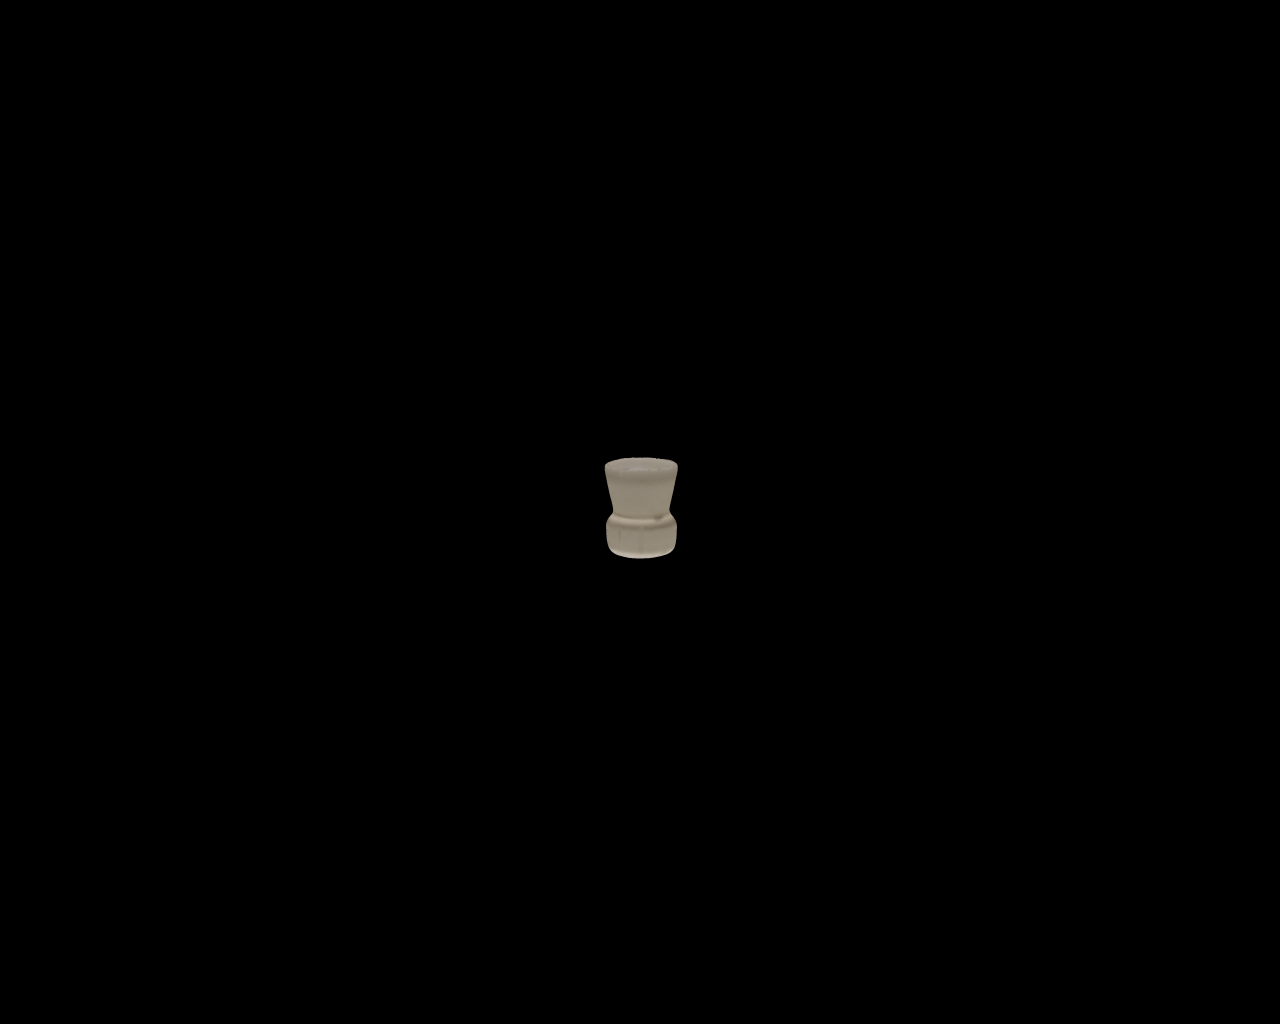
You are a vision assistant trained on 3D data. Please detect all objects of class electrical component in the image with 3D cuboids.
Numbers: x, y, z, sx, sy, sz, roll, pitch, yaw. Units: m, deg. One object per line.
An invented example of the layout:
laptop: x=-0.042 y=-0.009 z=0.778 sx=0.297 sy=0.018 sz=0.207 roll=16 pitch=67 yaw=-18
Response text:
electrical component: x=0.001 y=-0.003 z=0.650 sx=0.045 sy=0.055 sz=0.045 roll=0 pitch=12 yaw=0
